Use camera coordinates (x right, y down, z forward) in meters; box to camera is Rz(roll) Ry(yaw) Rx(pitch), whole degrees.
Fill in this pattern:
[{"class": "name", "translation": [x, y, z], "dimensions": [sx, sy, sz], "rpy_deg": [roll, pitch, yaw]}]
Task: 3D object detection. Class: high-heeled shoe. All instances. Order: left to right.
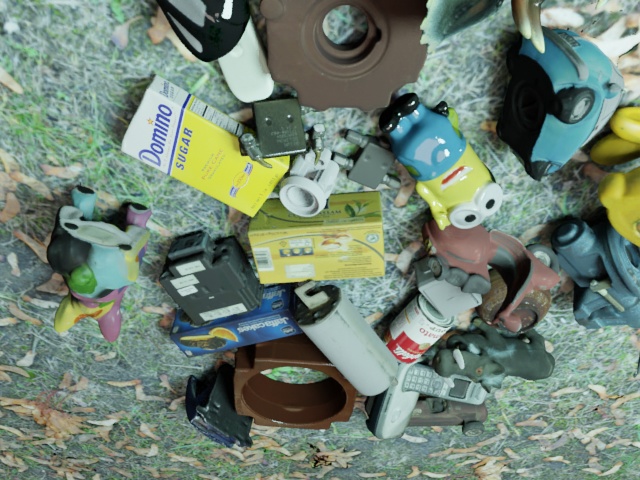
[{"class": "high-heeled shoe", "translation": [-0.157, -0.270, 0.459], "dimensions": [0.249, 0.086, 0.145], "rpy_deg": [39, 142, 2]}]

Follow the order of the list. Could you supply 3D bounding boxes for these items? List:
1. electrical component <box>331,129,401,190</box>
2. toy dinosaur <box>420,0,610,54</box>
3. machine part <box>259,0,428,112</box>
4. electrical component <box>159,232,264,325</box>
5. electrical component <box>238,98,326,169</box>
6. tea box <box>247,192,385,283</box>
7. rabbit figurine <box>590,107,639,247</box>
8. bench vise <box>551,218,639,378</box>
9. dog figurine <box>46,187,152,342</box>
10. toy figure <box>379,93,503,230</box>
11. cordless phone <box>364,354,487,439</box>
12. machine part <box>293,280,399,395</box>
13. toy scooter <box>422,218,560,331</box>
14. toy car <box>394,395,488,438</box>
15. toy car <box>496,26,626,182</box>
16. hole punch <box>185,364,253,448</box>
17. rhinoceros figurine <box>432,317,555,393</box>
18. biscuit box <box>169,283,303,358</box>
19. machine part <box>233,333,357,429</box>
[{"class": "electrical component", "translation": [0.064, -0.095, 0.648], "dimensions": [0.094, 0.021, 0.063], "rpy_deg": [22, 128, -16]}, {"class": "toy dinosaur", "translation": [0.027, -0.265, 0.398], "dimensions": [0.405, 0.131, 0.192], "rpy_deg": [16, 101, -2]}, {"class": "machine part", "translation": [0.026, -0.208, 0.528], "dimensions": [0.179, 0.056, 0.179], "rpy_deg": [1, 133, 1]}, {"class": "electrical component", "translation": [-0.156, 0.052, 0.764], "dimensions": [0.115, 0.058, 0.134], "rpy_deg": [-15, 129, 12]}, {"class": "electrical component", "translation": [-0.039, -0.117, 0.589], "dimensions": [0.102, 0.045, 0.078], "rpy_deg": [-4, 95, -11]}, {"class": "tea box", "translation": [-0.001, -0.002, 0.702], "dimensions": [0.170, 0.068, 0.098], "rpy_deg": [-3, 132, 3]}, {"class": "rabbit figurine", "translation": [0.381, -0.078, 0.582], "dimensions": [0.163, 0.173, 0.121], "rpy_deg": [32, 164, 21]}, {"class": "bench vise", "translation": [0.423, 0.041, 0.679], "dimensions": [0.223, 0.129, 0.241], "rpy_deg": [50, 138, -12]}, {"class": "dog figurine", "translation": [-0.294, 0.057, 0.701], "dimensions": [0.108, 0.192, 0.219], "rpy_deg": [13, 116, -17]}, {"class": "toy figure", "translation": [0.141, -0.091, 0.613], "dimensions": [0.082, 0.089, 0.180], "rpy_deg": [-28, 117, 39]}, {"class": "cordless phone", "translation": [0.176, 0.263, 0.886], "dimensions": [0.184, 0.089, 0.146], "rpy_deg": [14, 99, -6]}, {"class": "machine part", "translation": [0.040, 0.144, 0.764], "dimensions": [0.079, 0.079, 0.243], "rpy_deg": [-25, 123, 22]}, {"class": "toy scooter", "translation": [0.207, 0.040, 0.668], "dimensions": [0.184, 0.135, 0.075], "rpy_deg": [21, 143, 4]}, {"class": "toy car", "translation": [0.194, 0.301, 0.952], "dimensions": [0.202, 0.089, 0.053], "rpy_deg": [-2, 133, 5]}, {"class": "toy car", "translation": [0.252, -0.141, 0.551], "dimensions": [0.103, 0.109, 0.161], "rpy_deg": [-17, 140, -6]}, {"class": "hole punch", "translation": [-0.181, 0.297, 0.950], "dimensions": [0.092, 0.116, 0.142], "rpy_deg": [-19, 128, 29]}, {"class": "rhinoceros figurine", "translation": [0.264, 0.184, 0.832], "dimensions": [0.190, 0.112, 0.073], "rpy_deg": [4, 134, -12]}, {"class": "biscuit box", "translation": [-0.126, 0.123, 0.824], "dimensions": [0.203, 0.059, 0.062], "rpy_deg": [-15, 129, 14]}, {"class": "machine part", "translation": [-0.040, 0.228, 0.898], "dimensions": [0.201, 0.087, 0.201], "rpy_deg": [4, 133, -1]}]
